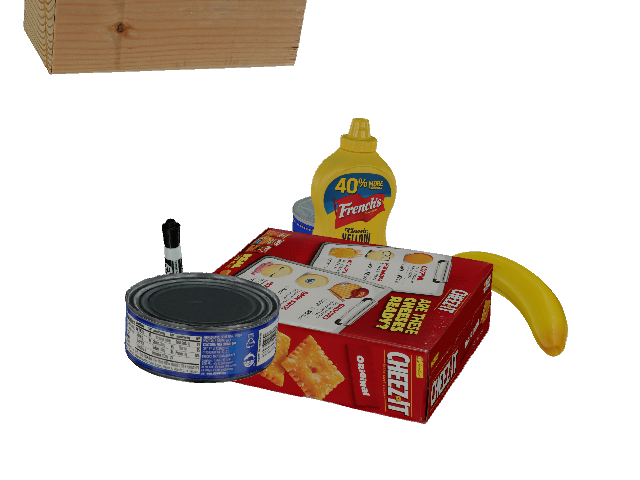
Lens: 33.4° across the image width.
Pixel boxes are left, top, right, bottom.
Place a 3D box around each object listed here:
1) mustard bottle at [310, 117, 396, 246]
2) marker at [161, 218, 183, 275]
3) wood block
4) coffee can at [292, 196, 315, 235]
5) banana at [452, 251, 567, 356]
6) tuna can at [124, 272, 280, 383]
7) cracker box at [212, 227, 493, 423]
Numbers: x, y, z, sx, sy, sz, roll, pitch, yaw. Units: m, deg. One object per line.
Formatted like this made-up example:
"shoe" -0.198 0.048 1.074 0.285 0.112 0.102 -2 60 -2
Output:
"mustard bottle" 0.036 -0.042 1.199 0.096 0.192 0.058 0 17 -15
"marker" -0.152 0.033 1.107 0.020 0.121 0.020 0 28 0
"wood block" -0.123 -0.195 0.856 0.205 0.091 0.090 -7 37 -27
"coffee can" 0.009 0.020 1.481 0.103 0.140 0.103 3 25 -2
"banana" 0.190 0.055 1.062 0.069 0.037 0.198 -33 36 -16
"tuna can" -0.066 0.047 0.593 0.086 0.034 0.086 5 17 -2
"cracker box" 0.014 0.063 0.866 0.214 0.072 0.164 9 26 24
